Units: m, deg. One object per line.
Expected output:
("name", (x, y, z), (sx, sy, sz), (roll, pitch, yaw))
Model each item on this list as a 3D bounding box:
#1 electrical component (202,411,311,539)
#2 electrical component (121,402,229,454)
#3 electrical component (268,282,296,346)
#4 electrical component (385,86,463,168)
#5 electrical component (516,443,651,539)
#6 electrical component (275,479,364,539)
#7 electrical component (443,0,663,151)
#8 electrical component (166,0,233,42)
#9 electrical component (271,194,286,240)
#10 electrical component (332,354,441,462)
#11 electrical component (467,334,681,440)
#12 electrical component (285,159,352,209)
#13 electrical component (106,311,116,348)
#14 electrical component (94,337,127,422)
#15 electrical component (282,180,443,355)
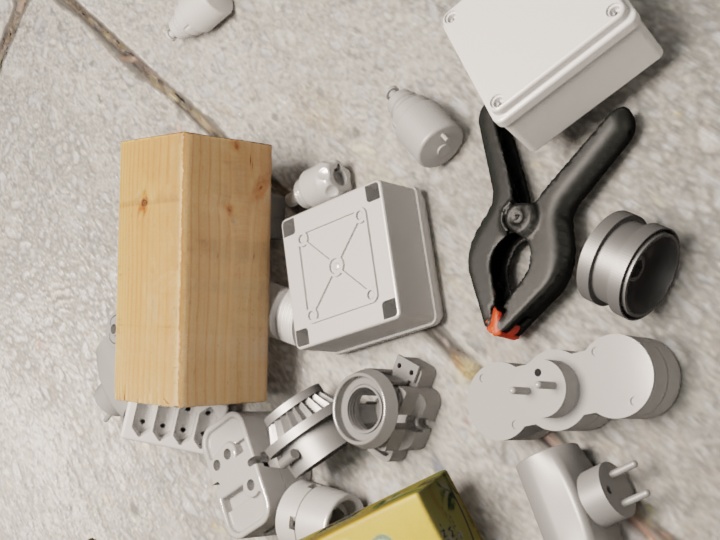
("electrical component", (-0.080, 0.164, 0.867), (0.054, 0.059, 0.095), (-38, 60, 32))
("electrical component", (-0.161, 0.123, 0.943), (0.076, 0.083, 0.047), (-140, 63, -79))
("electrical component", (-0.065, 0.035, 0.883), (0.081, 0.043, 0.043), (15, 94, 42))
("electrical component", (0.044, -0.111, 0.807), (0.040, 0.040, 0.078), (-53, 54, 23))
("electrical component", (0.146, 0.145, 0.676), (0.079, 0.044, 0.077), (-36, 62, 33))
("electrical component", (-0.029, 0.191, 0.821), (0.047, 0.055, 0.055), (4, 87, 39))
("electrical component", (0.124, -0.154, 0.710), (0.109, 0.056, 0.108), (-37, 49, 20))
("electrical component", (-0.153, -0.239, 1.004), (0.078, 0.040, 0.040), (-30, 65, 36))
("electrical component", (-0.112, -0.029, 0.932), (0.083, 0.047, 0.075), (3, 86, 43))
("electrical component", (0.017, 0.102, 0.790), (0.058, 0.057, 0.078), (28, 102, 41))
("electrical component", (0.125, 0.076, 0.685), (0.138, 0.074, 0.052), (-19, 71, 39))
("electrical component", (-0.037, -0.066, 0.879), (0.061, 0.035, 0.035), (-21, 70, 41))
("electrical component", (-0.199, 0.056, 0.986), (0.044, 0.065, 0.044), (-7, 79, 41))
("electrical component", (-0.224, 0.111, 1.015), (0.079, 0.044, 0.077), (-48, 56, 27))
("electrical component", (0.000, 0.000, 0.820), (0.109, 0.056, 0.108), (-20, 71, 38))
